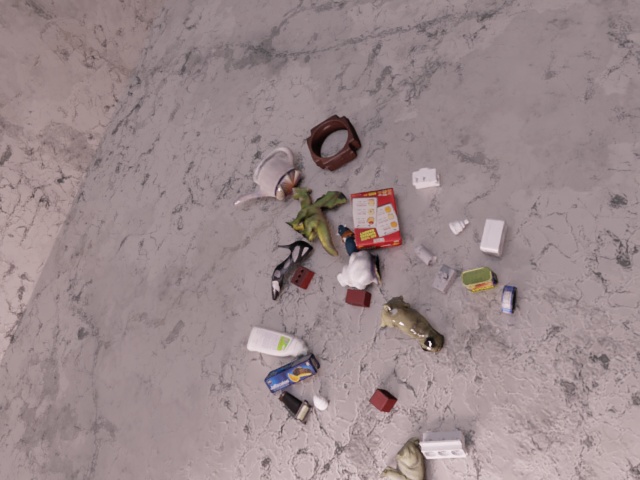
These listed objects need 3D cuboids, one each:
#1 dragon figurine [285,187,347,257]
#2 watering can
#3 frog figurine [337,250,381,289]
[{"bbox_3d":[0.006,-0.102,2.026,0.244,0.120,0.415,-50,49,-8],"label":"dragon figurine"},{"bbox_3d":[-0.216,-0.243,2.213,0.227,0.102,0.348,37,90,35],"label":"watering can"},{"bbox_3d":[0.133,0.111,1.861,0.159,0.122,0.138,-10,85,14],"label":"frog figurine"}]
